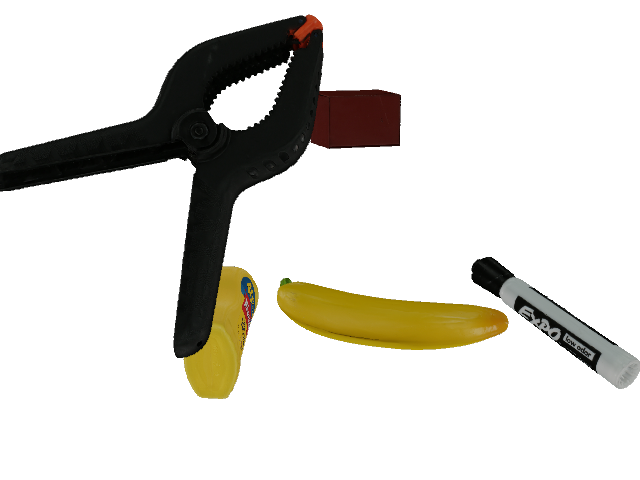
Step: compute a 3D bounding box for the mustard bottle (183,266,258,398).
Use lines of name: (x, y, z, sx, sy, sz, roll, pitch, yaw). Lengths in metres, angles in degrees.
mustard bottle: (-0.104, 0.083, 1.175, 0.058, 0.096, 0.191, 1, 27, 5)

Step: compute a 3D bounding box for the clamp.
clamp: (-0.065, -0.046, 0.616, 0.210, 0.164, 0.036, -40, -14, -12)

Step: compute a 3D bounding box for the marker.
marker: (0.129, 0.043, 0.604, 0.020, 0.020, 0.121, 0, 28, -40)

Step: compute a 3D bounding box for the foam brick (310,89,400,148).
foam brick: (0.033, -0.119, 1.040, 0.078, 0.051, 0.053, -4, 14, -20)

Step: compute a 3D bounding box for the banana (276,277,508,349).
banana: (0.042, 0.055, 0.829, 0.198, 0.037, 0.069, 10, 31, 24)
